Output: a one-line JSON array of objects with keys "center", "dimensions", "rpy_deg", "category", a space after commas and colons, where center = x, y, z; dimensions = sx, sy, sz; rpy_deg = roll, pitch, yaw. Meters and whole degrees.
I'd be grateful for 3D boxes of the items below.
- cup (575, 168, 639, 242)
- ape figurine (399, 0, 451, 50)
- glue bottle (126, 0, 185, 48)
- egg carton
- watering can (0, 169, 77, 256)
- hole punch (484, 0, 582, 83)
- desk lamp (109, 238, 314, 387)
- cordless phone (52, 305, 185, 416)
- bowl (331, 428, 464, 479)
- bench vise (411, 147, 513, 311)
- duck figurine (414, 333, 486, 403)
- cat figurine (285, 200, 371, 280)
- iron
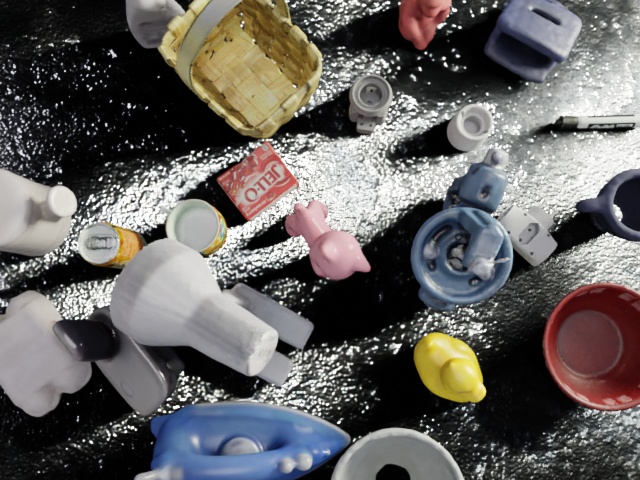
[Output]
[{"center": [0.379, -0.039, 0.744], "dimensions": [0.117, 0.095, 0.092], "rpy_deg": [-1, 84, 1], "category": "cup"}, {"center": [0.143, -0.315, 0.777], "dimensions": [0.078, 0.092, 0.076], "rpy_deg": [-21, 84, -1], "category": "ape figurine"}, {"center": [-0.223, -0.305, 0.741], "dimensions": [0.078, 0.173, 0.037], "rpy_deg": [-8, 84, 1], "category": "glue bottle"}, {"center": [-0.373, 0.147, 0.751], "dimensions": [0.107, 0.069, 0.150], "rpy_deg": [-39, 85, -3], "category": "egg carton"}, {"center": [-0.391, -0.040, 0.708], "dimensions": [0.173, 0.194, 0.101], "rpy_deg": [-27, 84, -1], "category": "watering can"}, {"center": [0.289, -0.286, 0.772], "dimensions": [0.108, 0.091, 0.101], "rpy_deg": [30, 86, 4], "category": "hole punch"}, {"center": [-0.117, 0.094, 0.680], "dimensions": [0.203, 0.213, 0.118], "rpy_deg": [27, 85, 4], "category": "desk lamp"}, {"center": [-0.249, 0.149, 0.691], "dimensions": [0.094, 0.185, 0.147], "rpy_deg": [-43, 85, -3], "category": "cordless phone"}, {"center": [0.094, 0.316, 0.723], "dimensions": [0.167, 0.075, 0.167], "rpy_deg": [0, 84, 1], "category": "bowl"}, {"center": [0.173, -0.018, 0.682], "dimensions": [0.121, 0.220, 0.207], "rpy_deg": [3, 84, 2], "category": "bench vise"}, {"center": [0.169, 0.166, 0.731], "dimensions": [0.077, 0.086, 0.104], "rpy_deg": [-44, 85, -3], "category": "duck figurine"}, {"center": [0.007, 0.003, 0.735], "dimensions": [0.067, 0.118, 0.128], "rpy_deg": [-37, 85, -2], "category": "cat figurine"}, {"center": [-0.089, 0.265, 0.698], "dimensions": [0.258, 0.141, 0.119], "rpy_deg": [-5, 84, 1], "category": "iron"}]
